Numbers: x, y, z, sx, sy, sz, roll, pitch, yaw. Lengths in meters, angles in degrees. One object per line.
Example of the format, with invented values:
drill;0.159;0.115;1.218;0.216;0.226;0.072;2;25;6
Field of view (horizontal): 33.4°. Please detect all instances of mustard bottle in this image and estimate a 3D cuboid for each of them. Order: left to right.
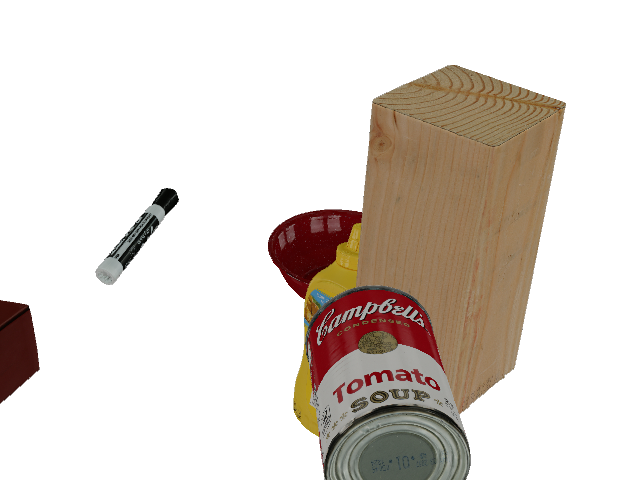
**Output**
mustard bottle;0.027;0.078;0.916;0.058;0.192;0.096;-12;25;-43

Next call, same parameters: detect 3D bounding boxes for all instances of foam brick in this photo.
foam brick;-0.234;0.079;0.713;0.053;0.051;0.078;8;29;23

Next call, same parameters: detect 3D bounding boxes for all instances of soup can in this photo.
soup can;0.030;0.077;0.516;0.068;0.068;0.102;0;29;-6

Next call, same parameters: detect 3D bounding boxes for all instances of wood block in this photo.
wood block;0.086;0.002;0.708;0.091;0.206;0.090;26;38;32

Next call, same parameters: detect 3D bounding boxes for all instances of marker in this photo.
marker;-0.158;-0.007;0.938;0.020;0.020;0.121;0;39;29

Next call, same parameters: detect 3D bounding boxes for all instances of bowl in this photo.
bowl;0.023;0.029;1.156;0.162;0.055;0.162;3;33;-2
